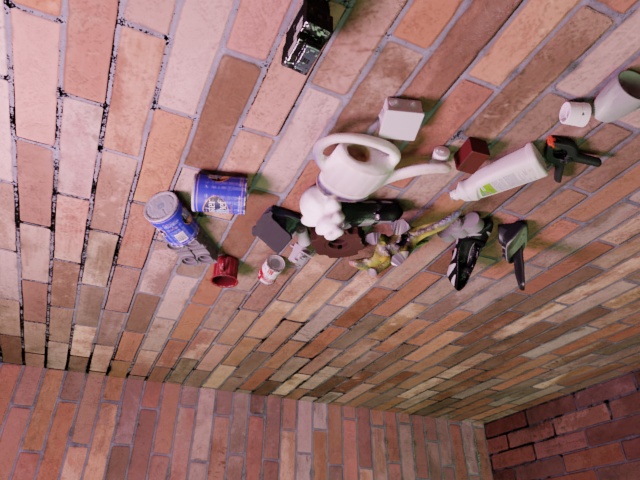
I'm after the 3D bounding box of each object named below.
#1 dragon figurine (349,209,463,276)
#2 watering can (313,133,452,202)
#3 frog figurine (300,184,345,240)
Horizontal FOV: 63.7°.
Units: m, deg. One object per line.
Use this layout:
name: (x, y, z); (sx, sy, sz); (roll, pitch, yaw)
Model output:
dragon figurine: (0.261, 0.008, 1.566); (0.407, 0.123, 0.243); (-25, 172, 21)
watering can: (0.135, -0.172, 1.298); (0.347, 0.106, 0.220); (13, 149, -18)
frog figurine: (0.004, -0.071, 1.409); (0.136, 0.163, 0.121); (-26, 137, 32)
